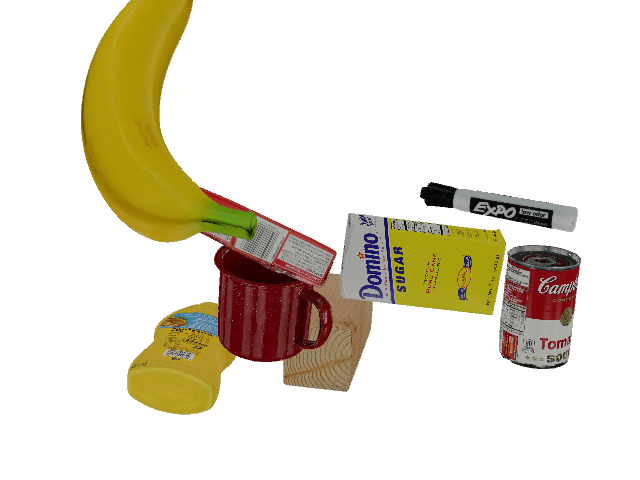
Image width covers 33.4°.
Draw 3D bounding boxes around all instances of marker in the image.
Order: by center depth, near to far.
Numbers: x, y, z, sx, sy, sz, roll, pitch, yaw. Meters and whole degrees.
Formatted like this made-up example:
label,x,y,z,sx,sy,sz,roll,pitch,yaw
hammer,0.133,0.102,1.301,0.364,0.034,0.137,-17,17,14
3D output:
label,x,y,z,sx,sy,sz,roll,pitch,yaw
marker,0.134,-0.027,0.815,0.121,0.020,0.020,12,5,23

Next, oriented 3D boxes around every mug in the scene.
label,x,y,z,sx,sy,sz,roll,pitch,yaw
mug,-0.038,0.056,0.928,0.117,0.081,0.093,21,30,29

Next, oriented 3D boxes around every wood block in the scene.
label,x,y,z,sx,sy,sz,roll,pitch,yaw
wood block,0.014,0.122,1.487,0.091,0.090,0.206,5,19,9

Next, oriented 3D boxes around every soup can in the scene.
label,x,y,z,sx,sy,sz,roll,pitch,yaw
soup can,0.207,0.063,1.013,0.068,0.102,0.068,2,17,-1

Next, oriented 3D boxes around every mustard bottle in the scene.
label,x,y,z,sx,sy,sz,roll,pitch,yaw
mustard bottle,-0.144,0.121,1.203,0.096,0.058,0.191,8,25,7

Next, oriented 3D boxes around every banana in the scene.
label,x,y,z,sx,sy,sz,roll,pitch,yaw
banana,-0.083,-0.064,0.522,0.069,0.198,0.037,-6,-41,-14

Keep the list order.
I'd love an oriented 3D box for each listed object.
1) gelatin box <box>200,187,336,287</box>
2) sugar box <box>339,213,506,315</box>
label,x,y,z,sx,sy,sz,roll,pitch,yaw
gelatin box,-0.044,-0.003,0.711,0.089,0.030,0.073,26,-1,-44
sugar box,0.113,0.027,1.203,0.176,0.093,0.048,5,22,-3
